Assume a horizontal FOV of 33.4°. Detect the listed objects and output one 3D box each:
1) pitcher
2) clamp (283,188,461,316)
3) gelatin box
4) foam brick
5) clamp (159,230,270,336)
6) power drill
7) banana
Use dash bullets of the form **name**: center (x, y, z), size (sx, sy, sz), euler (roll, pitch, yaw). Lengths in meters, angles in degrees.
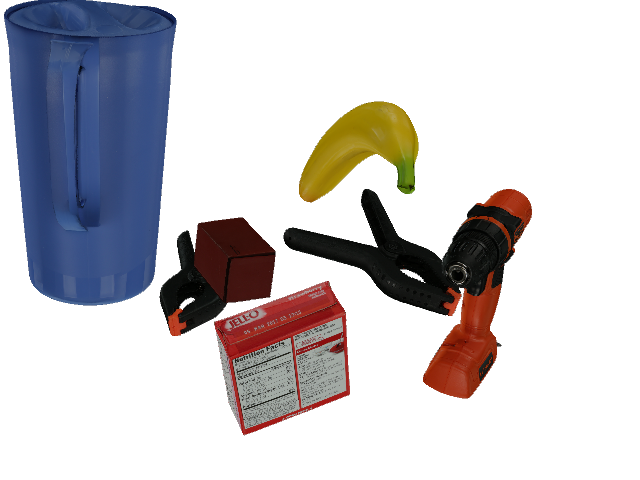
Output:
- **pitcher**: center (-0.190, -0.069, 0.877), size (0.145, 0.243, 0.148), euler (25, 31, 38)
- **clamp**: center (0.070, 0.021, 1.249), size (0.164, 0.036, 0.210), euler (-22, 51, -39)
- **gelatin box**: center (-0.022, 0.071, 0.639), size (0.073, 0.030, 0.089), euler (-20, -40, -13)
- **foam brick**: center (-0.086, 0.019, 1.051), size (0.052, 0.051, 0.078), euler (-7, 30, -27)
- **clamp**: center (-0.126, 0.047, 1.241), size (0.120, 0.039, 0.171), euler (-2, 39, 13)
- **power drill**: center (0.149, 0.057, 1.039), size (0.057, 0.188, 0.184), euler (21, 29, 20)
- **banana**: center (0.026, -0.067, 0.793), size (0.037, 0.069, 0.198), euler (25, -8, -17)
